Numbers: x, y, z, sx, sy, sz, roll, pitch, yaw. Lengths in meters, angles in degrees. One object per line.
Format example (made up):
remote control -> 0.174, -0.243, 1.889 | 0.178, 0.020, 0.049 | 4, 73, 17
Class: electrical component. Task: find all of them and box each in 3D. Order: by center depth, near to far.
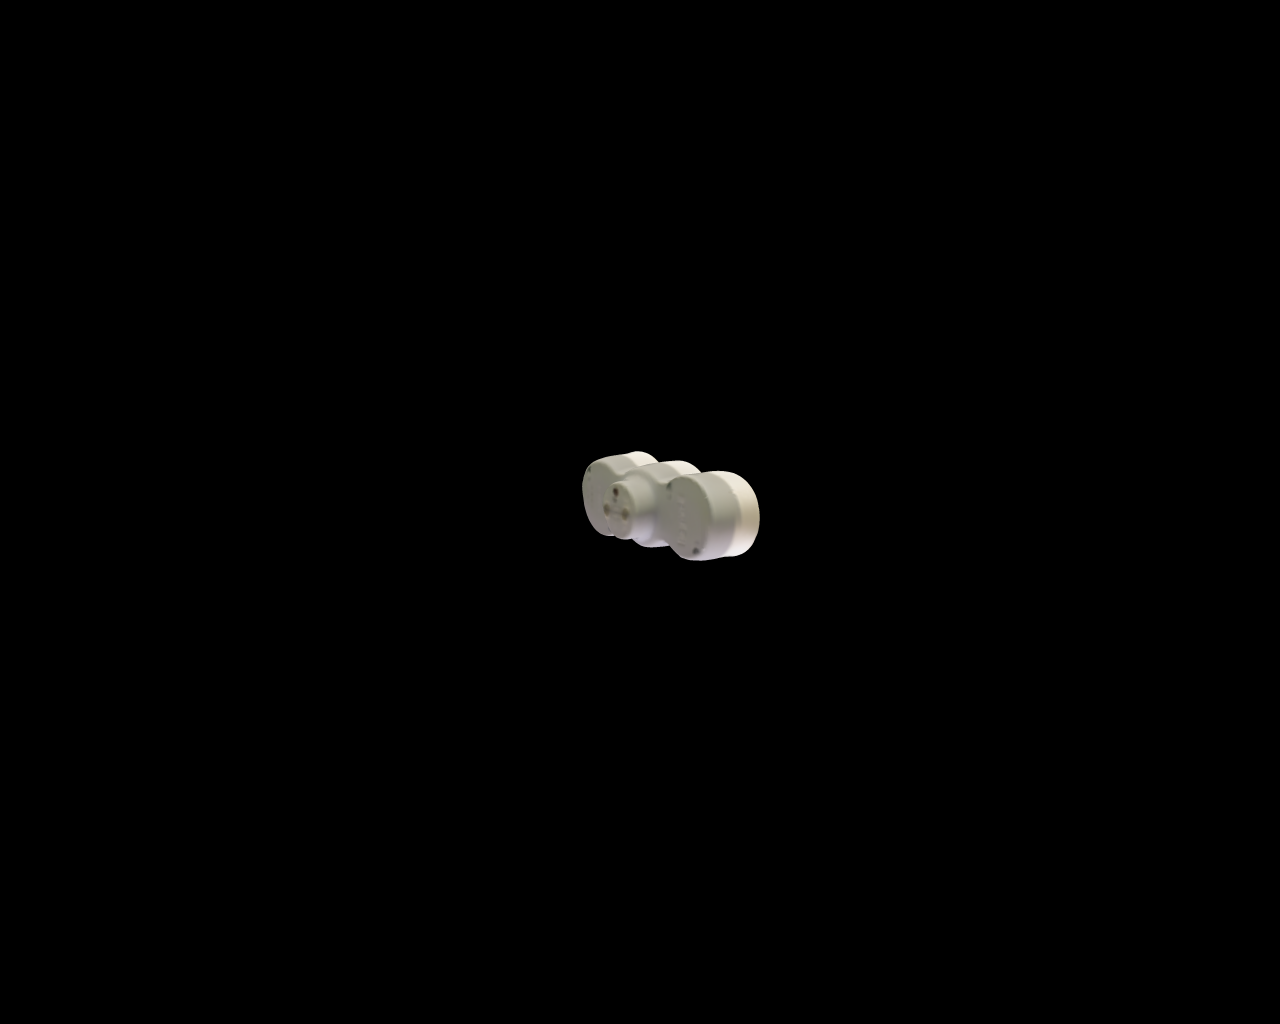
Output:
electrical component -> 0.001, -0.003, 0.650 | 0.074, 0.052, 0.138 | -8, 14, -35
